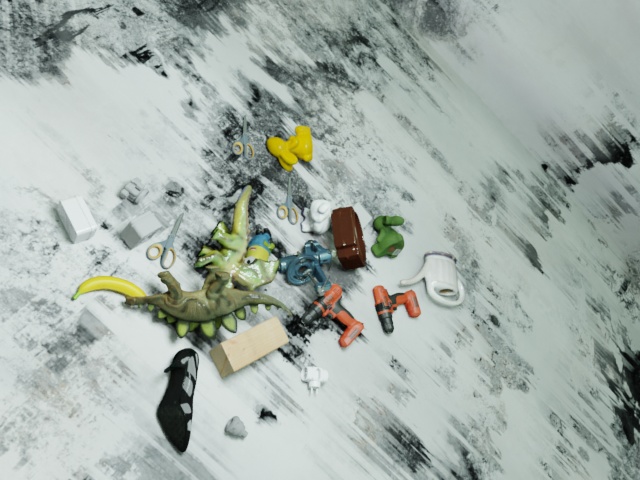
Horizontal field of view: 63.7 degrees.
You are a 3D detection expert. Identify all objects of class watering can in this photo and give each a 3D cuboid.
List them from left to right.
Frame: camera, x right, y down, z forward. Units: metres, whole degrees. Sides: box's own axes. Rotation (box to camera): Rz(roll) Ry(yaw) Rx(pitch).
[{"bbox_3d":[0.464,0.142,2.102,0.345,0.102,0.229,22,53,-26],"label":"watering can"}]

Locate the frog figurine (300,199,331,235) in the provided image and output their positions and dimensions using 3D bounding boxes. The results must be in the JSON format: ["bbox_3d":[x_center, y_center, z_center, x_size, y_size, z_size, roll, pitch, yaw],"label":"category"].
[{"bbox_3d":[0.006,-0.094,1.868,0.122,0.157,0.140,39,49,-15],"label":"frog figurine"}]

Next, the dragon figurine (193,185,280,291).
[{"bbox_3d":[-0.238,0.046,1.597,0.242,0.121,0.416,34,70,-8],"label":"dragon figurine"}]
